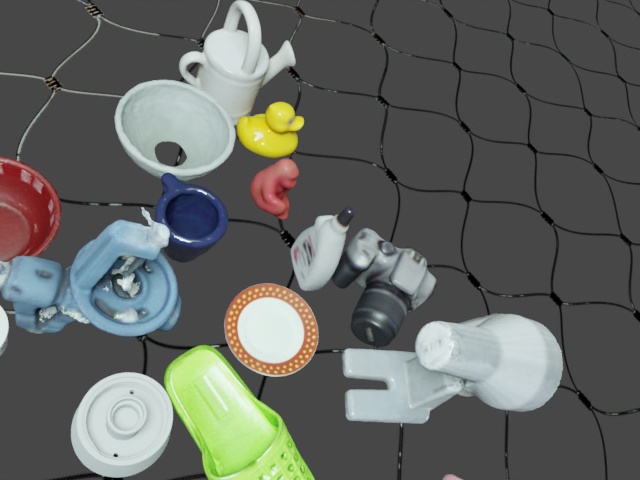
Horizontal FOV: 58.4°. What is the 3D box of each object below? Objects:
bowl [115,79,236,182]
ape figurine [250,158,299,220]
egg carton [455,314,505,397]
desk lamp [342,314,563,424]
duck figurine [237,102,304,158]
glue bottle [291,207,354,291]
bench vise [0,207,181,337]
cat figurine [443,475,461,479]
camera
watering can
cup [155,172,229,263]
[{"bbox_3d":[-0.211,-0.145,0.827,0.168,0.074,0.167,11,57,-18],"label":"bowl"},{"bbox_3d":[-0.060,-0.085,0.849,0.076,0.092,0.078,36,53,0],"label":"ape figurine"},{"bbox_3d":[0.239,0.170,0.847,0.151,0.069,0.107,-10,66,-29],"label":"egg carton"},{"bbox_3d":[0.161,0.165,0.725,0.204,0.213,0.118,7,58,-20],"label":"desk lamp"},{"bbox_3d":[-0.075,-0.183,0.905,0.105,0.086,0.077,8,58,-20],"label":"duck figurine"},{"bbox_3d":[0.007,0.003,0.777,0.037,0.173,0.078,-8,65,-28],"label":"glue bottle"},{"bbox_3d":[-0.242,0.046,0.608,0.208,0.219,0.121,-9,65,-28],"label":"bench vise"},{"bbox_3d":[0.228,0.334,0.714,0.128,0.117,0.067,25,54,-9],"label":"cat figurine"},{"bbox_3d":[0.086,0.070,0.817,0.143,0.100,0.137,33,53,-3],"label":"camera"},{"bbox_3d":[-0.122,-0.275,0.871,0.173,0.194,0.101,-34,79,-35],"label":"watering can"},{"bbox_3d":[-0.182,-0.022,0.754,0.092,0.095,0.117,-25,74,-34],"label":"cup"}]
